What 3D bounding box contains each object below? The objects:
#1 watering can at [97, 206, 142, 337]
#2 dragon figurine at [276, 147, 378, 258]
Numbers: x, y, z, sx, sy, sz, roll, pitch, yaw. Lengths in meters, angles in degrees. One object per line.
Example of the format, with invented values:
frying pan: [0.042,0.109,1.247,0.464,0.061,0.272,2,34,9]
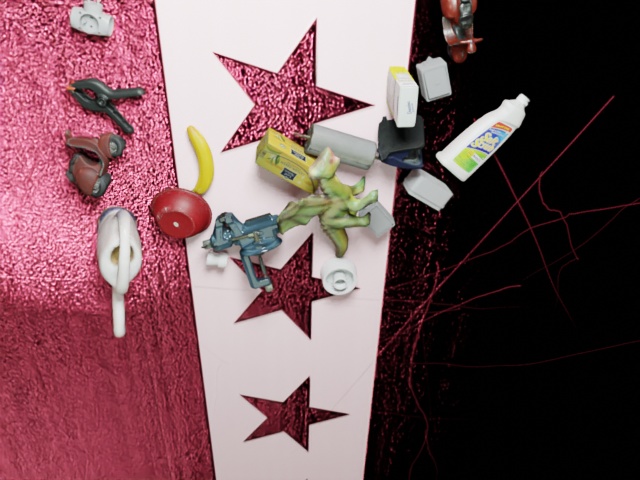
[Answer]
watering can: [-0.518,0.062,1.324,0.104,0.229,0.340,1,123,-26]
dragon figurine: [0.004,-0.066,1.303,0.243,0.125,0.400,-5,139,-21]
